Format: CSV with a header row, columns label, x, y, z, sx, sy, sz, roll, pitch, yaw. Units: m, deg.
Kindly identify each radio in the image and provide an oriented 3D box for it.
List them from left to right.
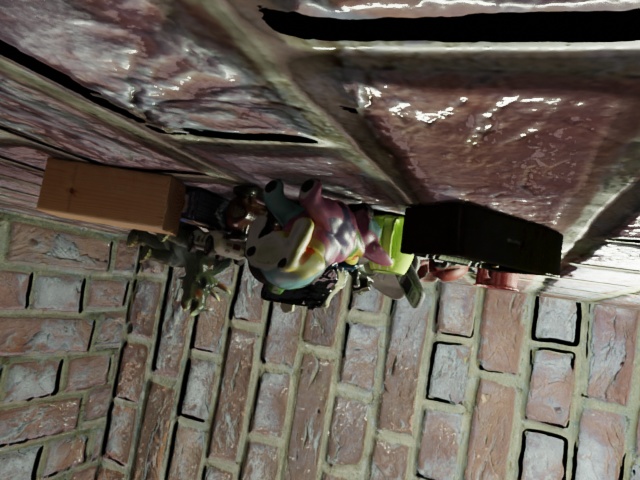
label,x,y,z,sx,sy,sz,roll,pitch,yaw
radio,0.238,0.004,0.795,0.229,0.073,0.131,13,174,-32

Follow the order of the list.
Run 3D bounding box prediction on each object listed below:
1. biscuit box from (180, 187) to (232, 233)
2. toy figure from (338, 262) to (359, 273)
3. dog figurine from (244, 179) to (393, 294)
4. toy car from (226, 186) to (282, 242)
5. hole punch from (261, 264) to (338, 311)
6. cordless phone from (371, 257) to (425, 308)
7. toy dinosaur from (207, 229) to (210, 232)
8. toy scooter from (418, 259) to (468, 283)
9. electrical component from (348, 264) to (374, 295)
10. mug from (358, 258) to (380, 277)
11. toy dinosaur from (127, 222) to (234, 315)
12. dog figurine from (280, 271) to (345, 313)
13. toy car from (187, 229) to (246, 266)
label,x,y,z,sx,sy,sz,roll,pitch,yaw
biscuit box,-0.206,-0.051,1.037,0.059,0.062,0.202,8,174,21
toy figure,-0.002,0.032,0.977,0.155,0.064,0.057,1,131,29
dog figurine,0.012,0.012,0.774,0.109,0.191,0.219,-4,152,41
toy car,-0.099,-0.032,0.904,0.053,0.089,0.202,4,174,17
hole punch,-0.033,0.052,0.916,0.116,0.092,0.142,14,139,-10
cordless phone,0.170,0.089,1.117,0.089,0.146,0.184,2,-140,-17
toy dinosaur,-0.161,0.005,1.391,0.199,0.105,0.471,15,171,42
toy scooter,0.261,0.056,1.234,0.184,0.075,0.135,-5,166,-1
electrical component,0.082,0.069,1.139,0.045,0.102,0.078,-28,140,30
mug,0.095,0.018,1.052,0.081,0.109,0.107,-9,178,-37
toy dinosaur,-0.319,0.003,1.217,0.192,0.131,0.405,26,-167,-39
dog figurine,-0.003,0.071,1.122,0.172,0.121,0.190,-10,180,15
toy car,-0.191,0.009,1.005,0.073,0.056,0.202,17,175,-28
